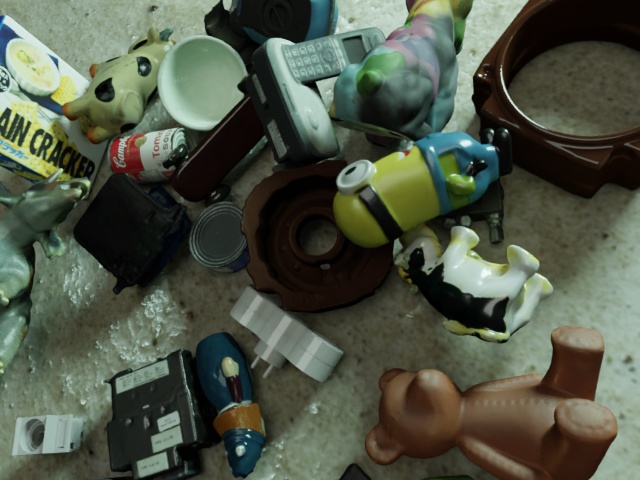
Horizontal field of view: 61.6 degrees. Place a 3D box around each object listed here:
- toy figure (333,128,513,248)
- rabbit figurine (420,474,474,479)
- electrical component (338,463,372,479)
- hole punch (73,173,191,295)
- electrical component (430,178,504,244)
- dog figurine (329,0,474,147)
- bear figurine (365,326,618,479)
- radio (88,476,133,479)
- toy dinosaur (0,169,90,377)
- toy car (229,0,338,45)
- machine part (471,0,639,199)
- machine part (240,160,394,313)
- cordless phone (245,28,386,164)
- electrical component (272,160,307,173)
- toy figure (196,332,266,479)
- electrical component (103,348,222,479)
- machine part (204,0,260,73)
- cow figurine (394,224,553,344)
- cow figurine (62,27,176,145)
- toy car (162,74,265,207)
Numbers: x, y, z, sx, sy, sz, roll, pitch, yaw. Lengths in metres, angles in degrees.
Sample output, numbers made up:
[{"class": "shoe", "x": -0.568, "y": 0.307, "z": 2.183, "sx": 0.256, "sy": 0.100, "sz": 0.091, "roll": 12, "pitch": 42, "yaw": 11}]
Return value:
[{"class": "toy figure", "x": 0.099, "y": -0.053, "z": 0.531, "sx": 0.180, "sy": 0.082, "sz": 0.089, "roll": -17, "pitch": 76, "yaw": 2}, {"class": "rabbit figurine", "x": 0.071, "y": 0.293, "z": 0.453, "sx": 0.170, "sy": 0.121, "sz": 0.159, "roll": -13, "pitch": 88, "yaw": 0}, {"class": "electrical component", "x": 0.002, "y": 0.275, "z": 0.521, "sx": 0.119, "sy": 0.047, "sz": 0.075, "roll": -48, "pitch": 63, "yaw": 0}, {"class": "hole punch", "x": -0.229, "y": -0.011, "z": 0.691, "sx": 0.116, "sy": 0.092, "sz": 0.142, "roll": 41, "pitch": 95, "yaw": 13}, {"class": "electrical component", "x": 0.158, "y": -0.047, "z": 0.582, "sx": 0.078, "sy": 0.045, "sz": 0.102, "roll": -1, "pitch": 70, "yaw": 22}, {"class": "dog figurine", "x": 0.104, "y": -0.212, "z": 0.596, "sx": 0.109, "sy": 0.191, "sz": 0.219, "roll": 15, "pitch": 92, "yaw": 31}, {"class": "bear figurine", "x": 0.140, "y": 0.145, "z": 0.478, "sx": 0.196, "sy": 0.131, "sz": 0.120, "roll": 8, "pitch": 38, "yaw": 19}, {"class": "radio", "x": -0.166, "y": 0.341, "z": 0.546, "sx": 0.230, "sy": 0.073, "sz": 0.131, "roll": 13, "pitch": 75, "yaw": 22}, {"class": "toy dinosaur", "x": -0.422, "y": 0.077, "z": 0.699, "sx": 0.131, "sy": 0.192, "sz": 0.404, "roll": 24, "pitch": 110, "yaw": -8}, {"class": "toy car", "x": -0.037, "y": -0.299, "z": 0.715, "sx": 0.162, "sy": 0.103, "sz": 0.109, "roll": 28, "pitch": 119, "yaw": 22}, {"class": "machine part", "x": 0.279, "y": -0.163, "z": 0.558, "sx": 0.201, "sy": 0.087, "sz": 0.201, "roll": 37, "pitch": 87, "yaw": 27}, {"class": "machine part", "x": -0.001, "y": -0.002, "z": 0.605, "sx": 0.179, "sy": 0.056, "sz": 0.179, "roll": -2, "pitch": 76, "yaw": 10}, {"class": "cordless phone", "x": 0.017, "y": -0.176, "z": 0.646, "sx": 0.184, "sy": 0.089, "sz": 0.146, "roll": -22, "pitch": 91, "yaw": -21}, {"class": "electrical component", "x": -0.032, "y": -0.077, "z": 0.676, "sx": 0.094, "sy": 0.021, "sz": 0.063, "roll": -29, "pitch": 63, "yaw": 8}, {"class": "toy figure", "x": -0.094, "y": 0.176, "z": 0.583, "sx": 0.058, "sy": 0.064, "sz": 0.154, "roll": -23, "pitch": 63, "yaw": -4}, {"class": "electrical component", "x": -0.179, "y": 0.205, "z": 0.608, "sx": 0.115, "sy": 0.058, "sz": 0.134, "roll": -22, "pitch": 65, "yaw": 14}, {"class": "machine part", "x": -0.124, "y": -0.288, "z": 0.780, "sx": 0.084, "sy": 0.039, "sz": 0.139, "roll": -40, "pitch": 64, "yaw": 9}, {"class": "cow figurine", "x": 0.130, "y": 0.040, "z": 0.535, "sx": 0.168, "sy": 0.068, "sz": 0.098, "roll": 25, "pitch": 71, "yaw": 47}, {"class": "cow figurine", "x": -0.264, "y": -0.230, "z": 0.765, "sx": 0.127, "sy": 0.085, "sz": 0.195, "roll": -9, "pitch": 45, "yaw": 21}, {"class": "toy car", "x": -0.111, "y": -0.131, "z": 0.691, "sx": 0.202, "sy": 0.089, "sz": 0.053, "roll": -48, "pitch": 20, "yaw": -2}]
